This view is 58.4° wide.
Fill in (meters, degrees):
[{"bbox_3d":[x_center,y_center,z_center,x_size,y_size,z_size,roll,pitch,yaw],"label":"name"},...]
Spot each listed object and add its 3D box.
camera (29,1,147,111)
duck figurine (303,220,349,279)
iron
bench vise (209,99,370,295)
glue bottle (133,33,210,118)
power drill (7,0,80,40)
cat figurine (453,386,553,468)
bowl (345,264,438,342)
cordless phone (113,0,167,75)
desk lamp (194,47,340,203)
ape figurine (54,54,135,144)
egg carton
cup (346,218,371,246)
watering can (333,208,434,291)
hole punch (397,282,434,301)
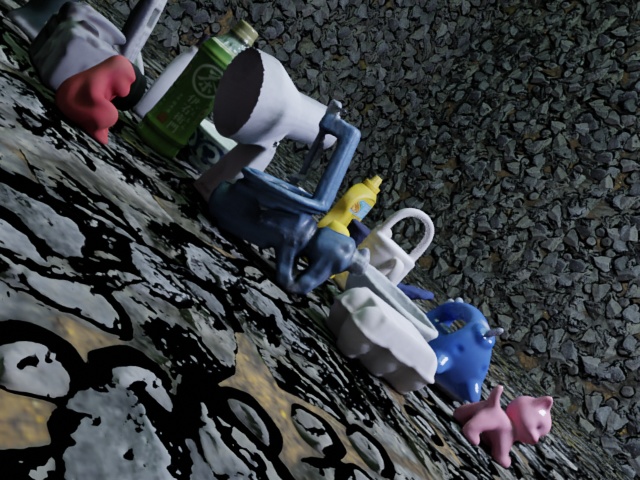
[{"bbox_3d":[-0.289,-0.232,0.753,0.137,0.100,0.142,34,11,-46],"label":"camera"},{"bbox_3d":[0.009,0.004,0.988,0.104,0.086,0.078,45,8,24],"label":"duck figurine"},{"bbox_3d":[0.213,0.156,0.954,0.119,0.141,0.258,40,8,-13],"label":"iron"},{"bbox_3d":[-0.006,-0.055,0.738,0.208,0.219,0.121,40,8,-17],"label":"bench vise"},{"bbox_3d":[-0.239,-0.272,0.947,0.037,0.173,0.078,39,8,-17],"label":"glue bottle"},{"bbox_3d":[-0.343,-0.369,0.837,0.229,0.208,0.076,43,8,9],"label":"power drill"},{"bbox_3d":[0.272,0.252,0.812,0.128,0.117,0.067,39,8,-21],"label":"cat figurine"},{"bbox_3d":[0.093,0.109,0.867,0.167,0.074,0.167,41,8,-6],"label":"bowl"},{"bbox_3d":[-0.296,-0.330,0.940,0.094,0.185,0.147,40,8,-12],"label":"cordless phone"},{"bbox_3d":[-0.081,-0.131,0.804,0.204,0.213,0.117,34,11,-44],"label":"desk lamp"},{"bbox_3d":[-0.246,-0.169,0.650,0.076,0.092,0.077,39,8,-20],"label":"ape figurine"},{"bbox_3d":[0.079,0.126,0.723,0.151,0.069,0.107,38,9,-27],"label":"egg carton"},{"bbox_3d":[0.083,0.026,1.199,0.117,0.095,0.092,43,8,8],"label":"cup"},{"bbox_3d":[0.118,0.021,1.027,0.101,0.194,0.172,36,10,-39],"label":"watering can"},{"bbox_3d":[0.160,0.110,1.132,0.101,0.091,0.109,44,8,18],"label":"hole punch"}]
